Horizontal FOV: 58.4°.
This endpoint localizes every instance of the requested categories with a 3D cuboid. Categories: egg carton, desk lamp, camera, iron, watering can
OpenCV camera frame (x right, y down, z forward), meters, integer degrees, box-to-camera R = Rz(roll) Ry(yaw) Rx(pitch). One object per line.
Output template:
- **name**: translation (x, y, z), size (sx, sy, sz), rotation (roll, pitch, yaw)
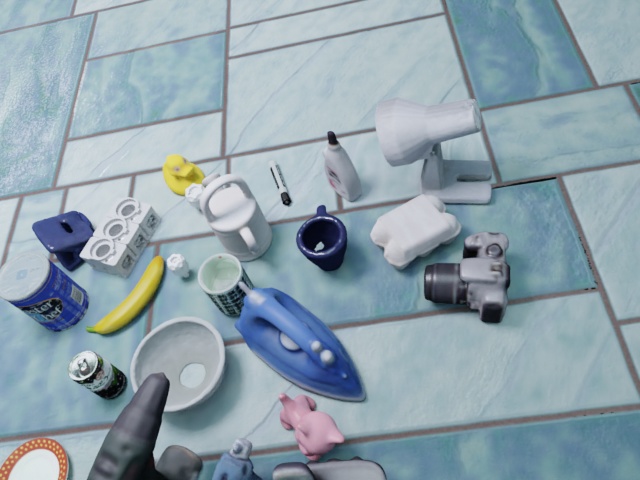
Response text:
- **egg carton**: translation (0.172, -0.016, 1.039), size (0.150, 0.069, 0.107), rotation (-29, 56, -6)
- **desk lamp**: translation (0.212, -0.169, 1.041), size (0.203, 0.214, 0.118), rotation (1, 58, 14)
- **camera**: translation (0.245, 0.055, 0.958), size (0.136, 0.101, 0.143), rotation (1, 58, 14)
- **iron**: translation (-0.034, 0.160, 0.930), size (0.257, 0.142, 0.119), rotation (32, 70, 28)
- **watering can**: translation (-0.167, -0.054, 1.066), size (0.172, 0.194, 0.101), rotation (28, 68, 27)

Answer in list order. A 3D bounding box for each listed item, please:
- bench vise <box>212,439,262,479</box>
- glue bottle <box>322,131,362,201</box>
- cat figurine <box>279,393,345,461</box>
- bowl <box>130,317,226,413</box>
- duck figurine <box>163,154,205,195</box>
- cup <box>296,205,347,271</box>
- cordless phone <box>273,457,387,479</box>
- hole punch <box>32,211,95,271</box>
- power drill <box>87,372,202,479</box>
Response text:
- **bench vise**: translation (-0.168, 0.368, 0.779), size (0.121, 0.220, 0.207), rotation (-1, 58, 13)
- **glue bottle**: translation (0.035, -0.148, 1.093), size (0.037, 0.173, 0.078), rotation (-43, 59, -15)
- **cat figurine**: translation (-0.018, 0.279, 0.864), size (0.067, 0.118, 0.127), rotation (-41, 58, -14)
- **bowl**: translation (-0.230, 0.220, 0.977), size (0.167, 0.075, 0.167), rotation (-6, 57, 9)
- **duck figurine**: translation (-0.301, -0.150, 1.224), size (0.104, 0.086, 0.077), rotation (26, 67, 26)
- **cup**: translation (0.010, 0.004, 1.049), size (0.091, 0.095, 0.117), rotation (-7, 57, 8)
- **cordless phone**: translation (0.016, 0.338, 0.777), size (0.147, 0.185, 0.094), rotation (-11, 56, 6)
- **hole punch**: translation (-0.520, -0.012, 1.183), size (0.101, 0.091, 0.108), rotation (-41, 58, -14)
- **power drill**: translation (-0.254, 0.326, 0.833), size (0.075, 0.209, 0.230), rotation (16, 63, 22)
